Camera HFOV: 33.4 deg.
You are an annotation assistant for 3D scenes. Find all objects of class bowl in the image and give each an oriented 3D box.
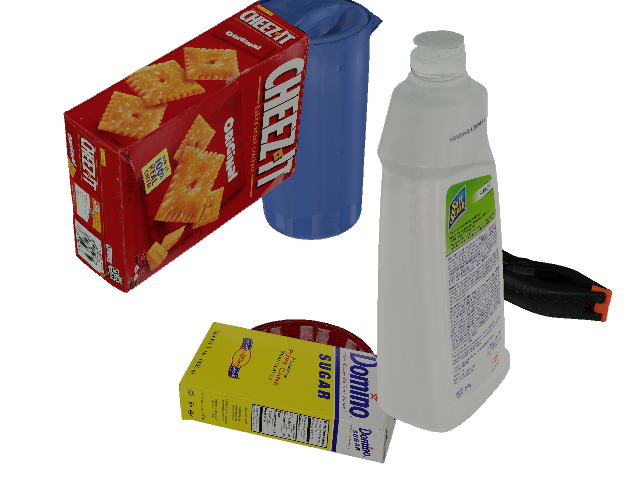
[{"bbox_3d":[-0.020,0.150,1.143,0.162,0.055,0.162,3,29,-2],"label":"bowl"}]

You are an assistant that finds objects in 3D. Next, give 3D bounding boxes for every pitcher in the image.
[{"bbox_3d":[-0.022,-0.122,1.105,0.149,0.243,0.144,9,36,16],"label":"pitcher"}]

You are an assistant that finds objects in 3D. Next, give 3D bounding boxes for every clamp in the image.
[{"bbox_3d":[0.177,0.031,0.963,0.171,0.039,0.120,16,29,15],"label":"clamp"}]

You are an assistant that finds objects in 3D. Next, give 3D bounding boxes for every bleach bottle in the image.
[{"bbox_3d":[0.076,-0.007,0.659,0.068,0.251,0.102,17,36,31],"label":"bleach bottle"}]

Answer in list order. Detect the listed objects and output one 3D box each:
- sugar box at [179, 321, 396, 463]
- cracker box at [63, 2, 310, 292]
[{"bbox_3d":[-0.021,0.125,0.900,0.176,0.048,0.093,8,34,11],"label":"sugar box"},{"bbox_3d":[-0.105,-0.076,0.885,0.072,0.164,0.213,36,52,23],"label":"cracker box"}]
